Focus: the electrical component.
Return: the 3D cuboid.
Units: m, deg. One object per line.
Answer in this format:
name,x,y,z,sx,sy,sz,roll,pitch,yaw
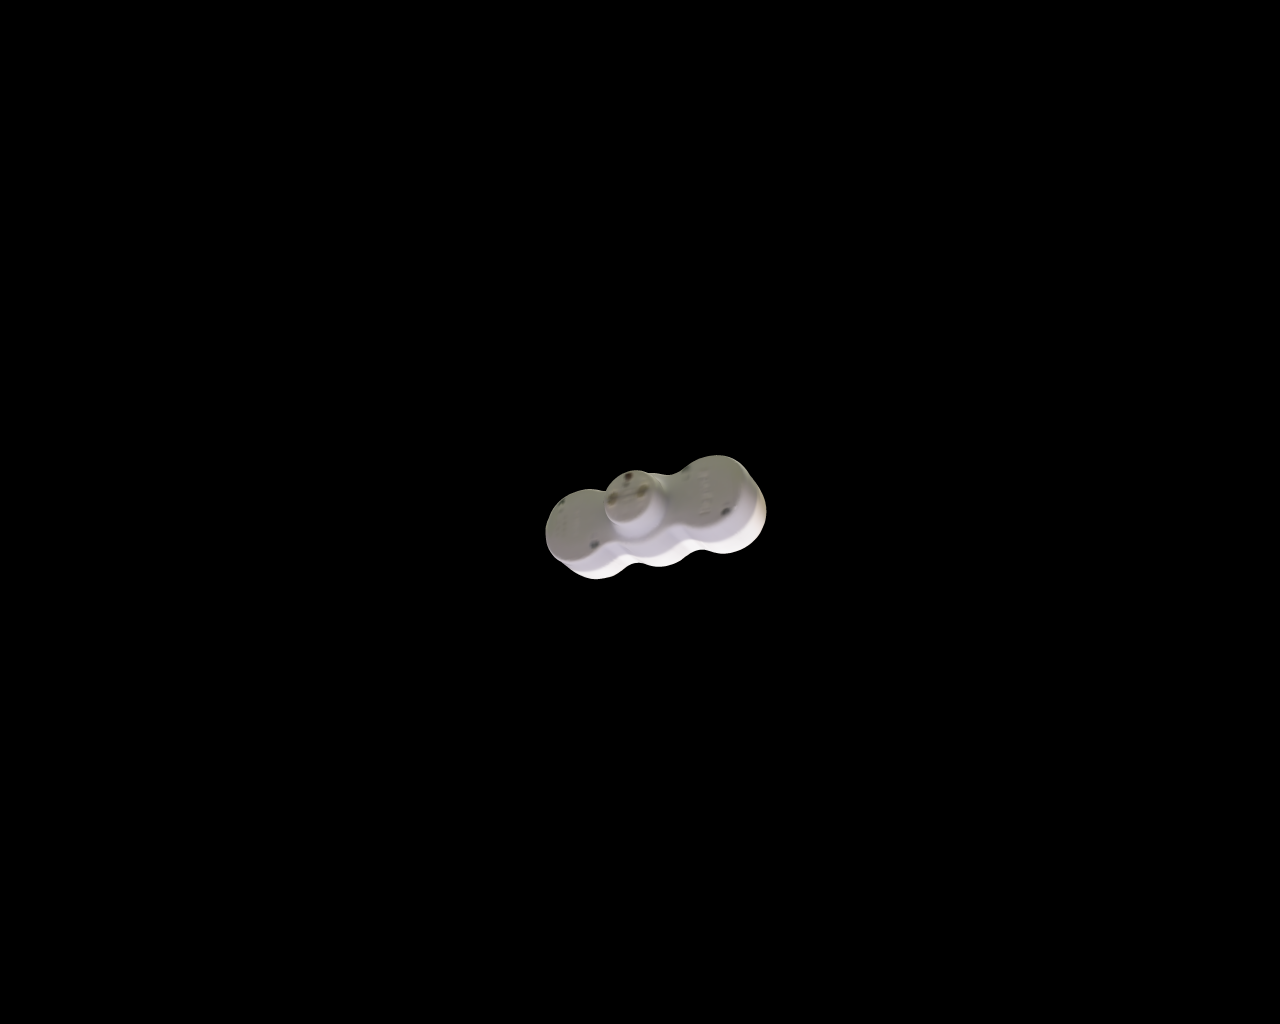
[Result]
electrical component,0.001,-0.003,0.650,0.138,0.052,0.073,-13,-32,22
